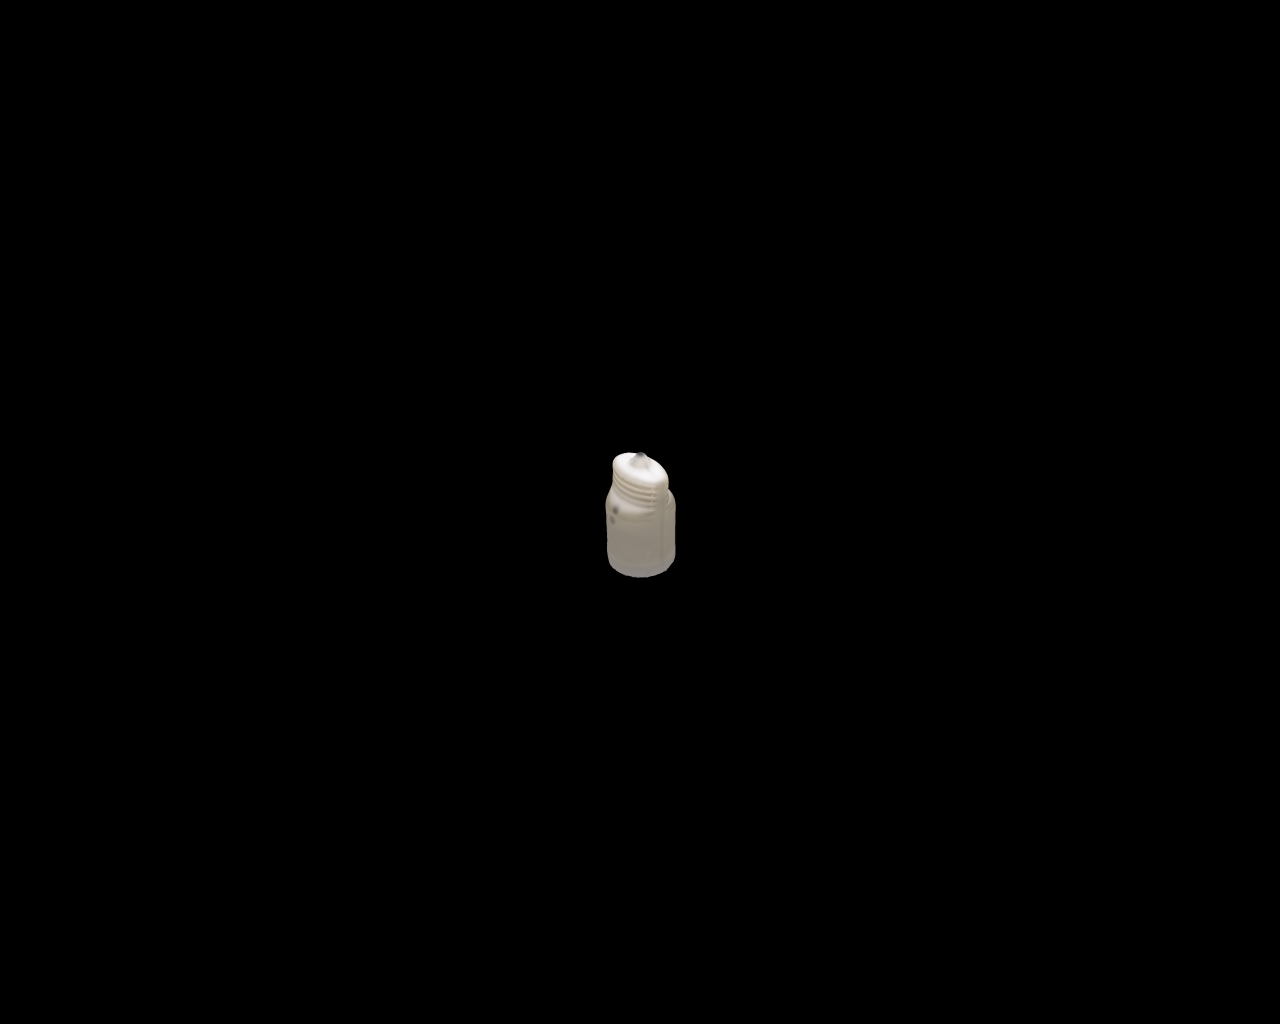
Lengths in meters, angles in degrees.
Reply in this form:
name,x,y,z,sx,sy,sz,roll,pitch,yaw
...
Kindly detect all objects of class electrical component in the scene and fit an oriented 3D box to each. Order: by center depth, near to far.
name,x,y,z,sx,sy,sz,roll,pitch,yaw
electrical component,0.001,-0.003,0.650,0.043,0.080,0.043,0,34,0
